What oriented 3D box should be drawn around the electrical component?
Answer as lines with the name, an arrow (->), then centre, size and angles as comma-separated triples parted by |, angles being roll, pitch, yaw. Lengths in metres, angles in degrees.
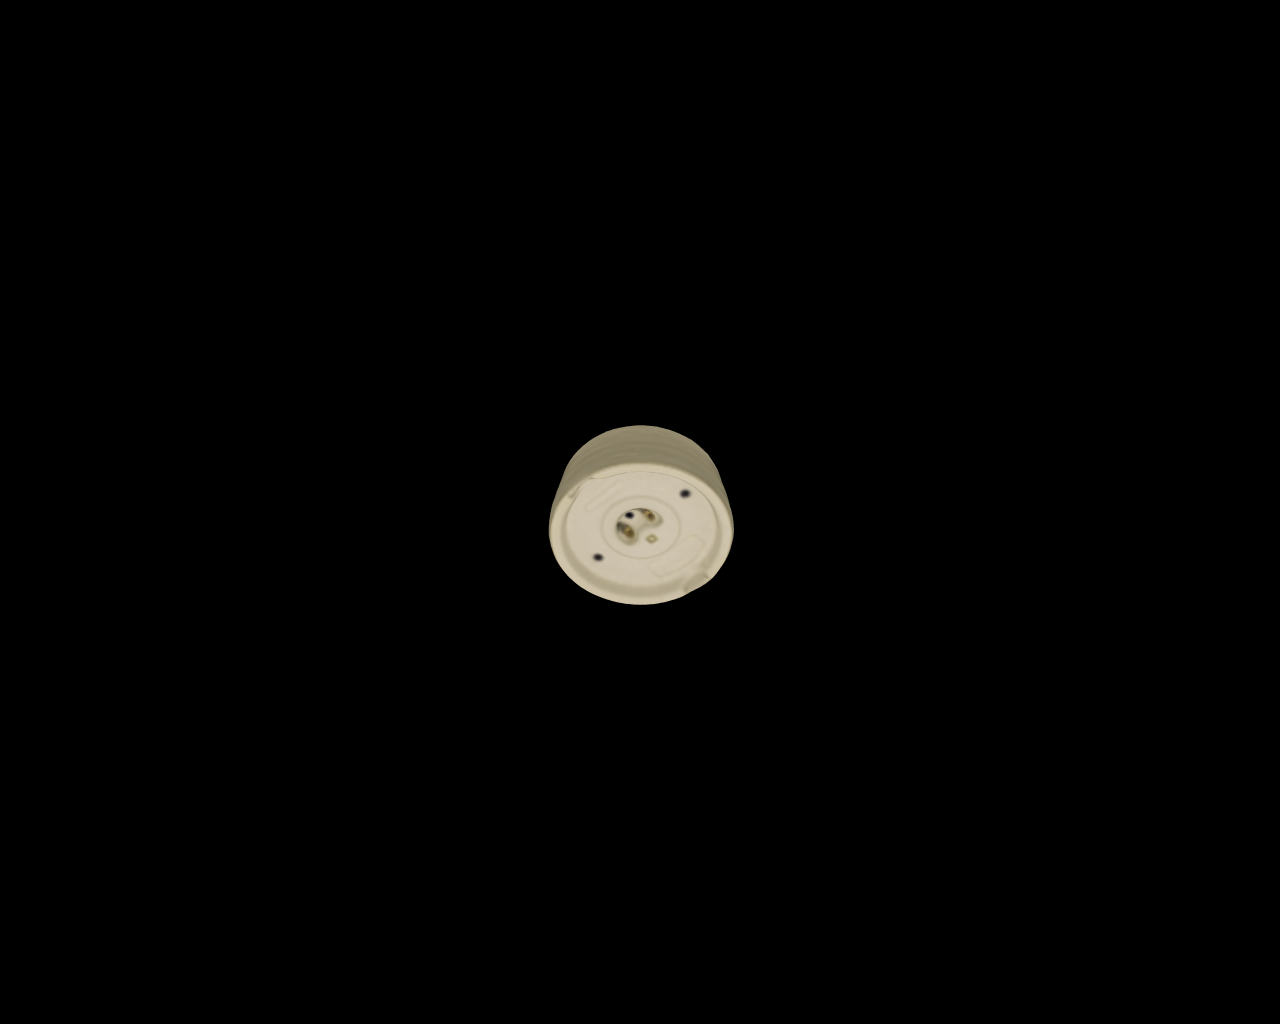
electrical component -> 0.001, -0.003, 0.650 | 0.108, 0.108, 0.060 | 0, 37, 0
